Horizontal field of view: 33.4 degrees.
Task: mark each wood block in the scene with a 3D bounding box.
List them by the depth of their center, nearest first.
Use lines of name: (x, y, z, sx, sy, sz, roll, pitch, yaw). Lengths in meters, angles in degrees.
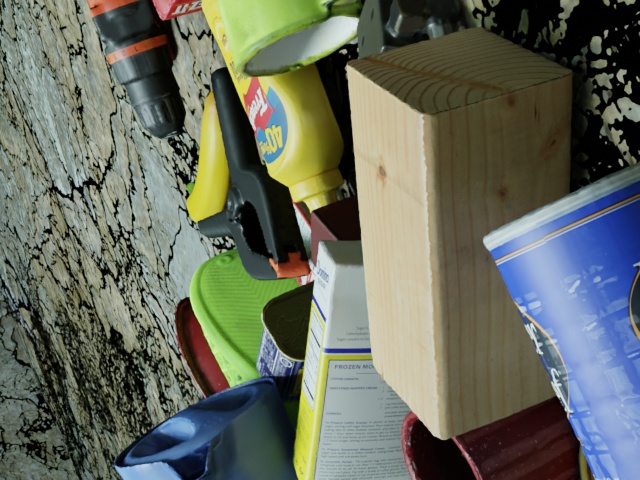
wood block: (0.080, -0.002, 0.610, 0.091, 0.090, 0.206, -134, 32, -53)

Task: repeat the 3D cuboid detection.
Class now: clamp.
clamp: (-0.058, -0.040, 0.874, 0.210, 0.036, 0.165, -133, 42, -55)

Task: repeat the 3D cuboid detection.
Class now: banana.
banana: (-0.106, -0.065, 1.018, 0.070, 0.037, 0.198, 61, 155, 15)

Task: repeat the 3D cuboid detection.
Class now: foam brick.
foam brick: (0.034, 0.011, 0.772, 0.078, 0.051, 0.053, 48, 150, 38)

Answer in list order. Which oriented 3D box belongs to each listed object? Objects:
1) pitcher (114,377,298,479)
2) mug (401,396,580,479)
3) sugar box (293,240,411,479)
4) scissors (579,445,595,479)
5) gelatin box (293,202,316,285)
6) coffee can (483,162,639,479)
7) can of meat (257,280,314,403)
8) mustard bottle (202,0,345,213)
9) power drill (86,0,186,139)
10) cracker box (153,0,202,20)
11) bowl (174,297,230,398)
pitcher: (-0.043, 0.235, 0.817, 0.145, 0.149, 0.243, -20, 98, 45)
mug: (0.105, 0.125, 0.681, 0.117, 0.081, 0.093, 59, 155, 20)
sugar box: (0.037, 0.086, 0.728, 0.048, 0.093, 0.176, -125, 39, -64)
scissors: (0.168, 0.092, 0.594, 0.096, 0.016, 0.202, -137, 35, -60)
gelatin box: (-0.006, 0.001, 0.873, 0.089, 0.030, 0.073, 55, 151, 29)
coffee can: (0.151, 0.041, 0.491, 0.140, 0.102, 0.103, 66, 156, 6)
can of meat: (0.002, 0.075, 0.832, 0.057, 0.102, 0.084, 56, 155, 24)
mustard bottle: (-0.027, -0.105, 0.797, 0.191, 0.058, 0.096, 68, 159, -1)
power drill: (-0.164, -0.183, 0.952, 0.188, 0.057, 0.184, -134, 25, -78)
cracker box: (-0.099, -0.280, 0.787, 0.164, 0.072, 0.214, 67, 157, 3)
bowl: (-0.065, 0.110, 0.998, 0.162, 0.055, 0.162, 51, -164, -21)
